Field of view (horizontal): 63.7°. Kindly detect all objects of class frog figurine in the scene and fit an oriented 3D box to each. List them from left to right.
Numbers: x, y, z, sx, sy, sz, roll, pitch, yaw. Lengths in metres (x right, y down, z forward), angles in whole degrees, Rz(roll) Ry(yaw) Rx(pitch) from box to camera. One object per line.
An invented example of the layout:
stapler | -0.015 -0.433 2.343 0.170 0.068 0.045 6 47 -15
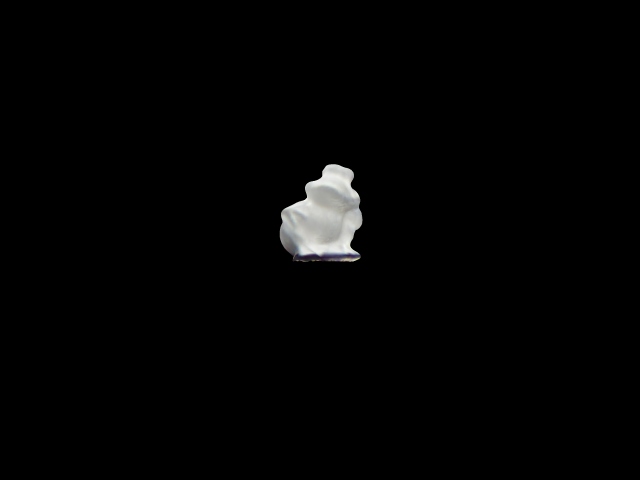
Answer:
frog figurine | 0.003 -0.043 0.850 0.137 0.160 0.122 0 -6 -4
